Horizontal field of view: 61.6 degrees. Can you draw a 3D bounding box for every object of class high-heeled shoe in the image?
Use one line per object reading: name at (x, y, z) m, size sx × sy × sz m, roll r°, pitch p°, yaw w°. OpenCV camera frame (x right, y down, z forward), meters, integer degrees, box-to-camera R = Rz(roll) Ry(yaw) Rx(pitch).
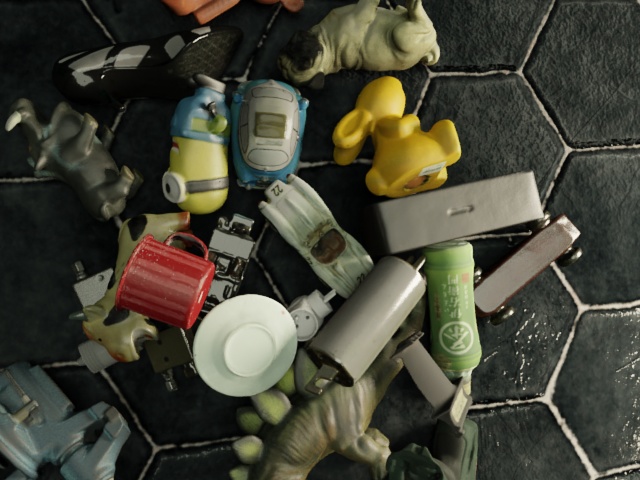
high-heeled shoe at (-0.237, -0.252, 0.744) m, size 0.145 × 0.086 × 0.249 m, roll 37°, pitch 61°, yaw 25°

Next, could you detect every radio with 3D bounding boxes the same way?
radio at (0.173, -0.035, 0.749) m, size 0.230 × 0.131 × 0.073 m, roll -12°, pitch 89°, yaw -10°

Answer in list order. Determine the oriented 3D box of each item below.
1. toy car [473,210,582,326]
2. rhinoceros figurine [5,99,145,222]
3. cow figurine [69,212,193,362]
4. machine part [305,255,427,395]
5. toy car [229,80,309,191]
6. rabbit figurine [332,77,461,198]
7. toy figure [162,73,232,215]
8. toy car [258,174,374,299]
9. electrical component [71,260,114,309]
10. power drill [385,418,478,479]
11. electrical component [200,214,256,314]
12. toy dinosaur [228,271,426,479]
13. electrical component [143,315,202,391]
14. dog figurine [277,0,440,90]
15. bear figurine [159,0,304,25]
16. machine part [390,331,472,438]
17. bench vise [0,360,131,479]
toy car at (0.300, 0.040, 0.805) m, size 0.202 × 0.053 × 0.089 m, roll -40°, pitch 83°, yaw -5°
rhinoceros figurine at (-0.324, -0.111, 0.710) m, size 0.112 × 0.073 × 0.190 m, roll -41°, pitch 96°, yaw 2°
cow figurine at (-0.233, 0.057, 0.683) m, size 0.127 × 0.085 × 0.195 m, roll 2°, pitch 64°, yaw -3°
machine part at (0.062, 0.103, 0.700) m, size 0.079 × 0.079 × 0.243 m, roll 44°, pitch 65°, yaw -4°
toy car at (-0.073, -0.150, 0.733) m, size 0.109 × 0.103 × 0.161 m, roll 5°, pitch 84°, yaw -8°
rabbit figurine at (0.096, -0.149, 0.769) m, size 0.162 × 0.122 × 0.173 m, roll -17°, pitch 76°, yaw 0°
toy figure at (-0.158, -0.123, 0.717) m, size 0.089 × 0.082 × 0.180 m, roll 12°, pitch 95°, yaw -4°
toy car at (-0.002, -0.002, 0.744) m, size 0.073 × 0.056 × 0.201 m, roll -45°, pitch 109°, yaw -9°
electrical component at (-0.295, 0.064, 0.725) m, size 0.063 × 0.021 × 0.094 m, roll -26°, pitch 90°, yaw -10°
power drill at (0.153, 0.348, 0.704) m, size 0.207 × 0.086 × 0.232 m, roll 28°, pitch 70°, yaw -49°
electrical component at (-0.125, 0.032, 0.708) m, size 0.058 × 0.115 × 0.134 m, roll 19°, pitch 86°, yaw -10°
toy dinosaur at (0.013, 0.236, 0.726) m, size 0.471 × 0.105 × 0.198 m, roll -38°, pitch 89°, yaw -20°
electrical component at (-0.190, 0.143, 0.729) m, size 0.078 × 0.045 × 0.102 m, roll -28°, pitch 89°, yaw 13°
dog figurine at (0.054, -0.262, 0.766) m, size 0.172 × 0.121 × 0.190 m, roll 42°, pitch 92°, yaw 7°
bear figurine at (-0.122, -0.363, 0.725) m, size 0.196 × 0.132 × 0.120 m, roll -7°, pitch 90°, yaw -3°
machine part at (0.153, 0.186, 0.715) m, size 0.139 × 0.039 × 0.084 m, roll 51°, pitch 41°, yaw -4°
bench vise at (-0.360, 0.274, 0.645) m, size 0.223 × 0.129 × 0.240 m, roll 47°, pitch 63°, yaw 4°
